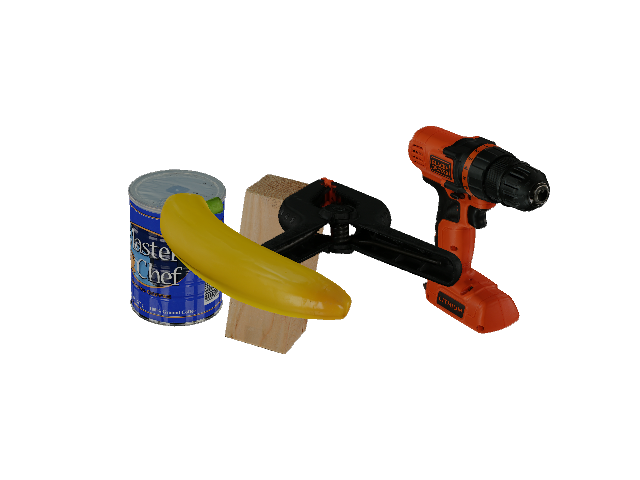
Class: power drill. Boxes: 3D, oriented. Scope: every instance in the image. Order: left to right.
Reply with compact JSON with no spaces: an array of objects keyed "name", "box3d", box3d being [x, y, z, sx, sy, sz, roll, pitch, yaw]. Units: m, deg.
[{"name":"power drill","box3d":[0.155,-0.008,1.040,0.057,0.188,0.185,-16,27,-25]}]

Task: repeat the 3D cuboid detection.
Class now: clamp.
[{"name":"clamp","box3d":[0.025,-0.007,0.867,0.164,0.036,0.210,4,20,0]}]

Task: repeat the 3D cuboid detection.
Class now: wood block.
[{"name":"wood block","box3d":[-0.057,0.029,1.400,0.090,0.206,0.090,15,22,12]}]

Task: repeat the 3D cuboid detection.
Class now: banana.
[{"name":"banana","box3d":[-0.056,0.004,0.682,0.069,0.037,0.198,-12,28,-26]}]

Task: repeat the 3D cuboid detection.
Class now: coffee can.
[{"name":"coffee can","box3d":[-0.155,0.007,1.157,0.103,0.140,0.103,3,27,-2]}]
